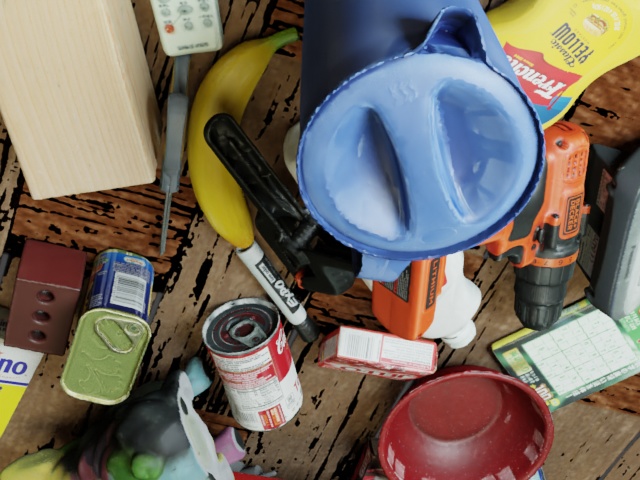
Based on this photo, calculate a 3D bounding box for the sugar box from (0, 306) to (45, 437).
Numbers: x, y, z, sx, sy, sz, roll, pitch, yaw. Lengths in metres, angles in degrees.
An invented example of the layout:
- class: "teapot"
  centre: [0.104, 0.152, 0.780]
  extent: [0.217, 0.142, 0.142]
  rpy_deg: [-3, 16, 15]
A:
- class: "sugar box"
  centre: [-0.315, 0.132, 0.948]
  extent: [0.093, 0.048, 0.176]
  rpy_deg: [22, 124, -18]

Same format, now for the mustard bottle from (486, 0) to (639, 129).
- class: "mustard bottle"
  centre: [0.149, -0.129, 0.765]
  extent: [0.096, 0.058, 0.192]
  rpy_deg: [38, 117, -25]

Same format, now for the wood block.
- class: "wood block"
  centre: [-0.175, -0.140, 0.720]
  extent: [0.091, 0.090, 0.206]
  rpy_deg: [-8, 127, 3]

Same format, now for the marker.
- class: "marker"
  centre: [-0.034, 0.046, 0.913]
  extent: [0.020, 0.020, 0.121]
  rpy_deg: [-24, 125, 15]

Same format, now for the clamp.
- class: "clamp"
  centre: [-0.005, 0.001, 0.796]
  extent: [0.036, 0.165, 0.210]
  rpy_deg: [-47, 160, -13]

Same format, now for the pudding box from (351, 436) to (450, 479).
- class: "pudding box"
  centre: [0.087, 0.248, 1.054]
  extent: [0.113, 0.039, 0.090]
  rpy_deg: [13, 116, -14]

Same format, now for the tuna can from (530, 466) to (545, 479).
- class: "tuna can"
  centre: [0.203, 0.252, 1.041]
  extent: [0.034, 0.086, 0.086]
  rpy_deg: [-11, 127, 4]

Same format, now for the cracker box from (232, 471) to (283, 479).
- class: "cracker box"
  centre: [-0.023, 0.321, 1.016]
  extent: [0.164, 0.072, 0.214]
  rpy_deg: [8, 127, 1]

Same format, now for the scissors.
- class: "scissors"
  centre: [-0.112, -0.067, 0.815]
  extent: [0.016, 0.096, 0.202]
  rpy_deg: [6, 158, -8]

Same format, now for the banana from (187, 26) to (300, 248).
- class: "banana"
  centre: [-0.067, -0.072, 0.809]
  extent: [0.069, 0.037, 0.198]
  rpy_deg: [8, 127, -11]

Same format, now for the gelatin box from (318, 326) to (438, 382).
- class: "gelatin box"
  centre: [0.049, 0.101, 0.929]
  extent: [0.089, 0.030, 0.073]
  rpy_deg: [11, 165, -10]

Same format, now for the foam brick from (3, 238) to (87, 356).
- class: "foam brick"
  centre: [-0.227, 0.048, 0.885]
  extent: [0.053, 0.051, 0.078]
  rpy_deg: [12, 126, -12]

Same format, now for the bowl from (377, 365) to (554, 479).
- class: "bowl"
  centre: [0.130, 0.170, 0.987]
  extent: [0.162, 0.055, 0.162]
  rpy_deg: [-2, 120, -4]

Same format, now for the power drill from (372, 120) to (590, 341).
- class: "power drill"
  centre: [0.127, 0.011, 0.819]
  extent: [0.187, 0.057, 0.184]
  rpy_deg: [-20, 123, -32]

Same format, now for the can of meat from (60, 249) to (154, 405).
- class: "can of meat"
  centre: [-0.173, 0.070, 0.884]
  extent: [0.057, 0.084, 0.102]
  rpy_deg: [15, 125, -14]

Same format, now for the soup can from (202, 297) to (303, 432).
- class: "soup can"
  centre: [-0.057, 0.110, 0.930]
  extent: [0.068, 0.068, 0.102]
  rpy_deg: [-11, 128, 5]

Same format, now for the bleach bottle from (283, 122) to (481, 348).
- class: "bleach bottle"
  centre: [0.071, -0.003, 0.855]
  extent: [0.103, 0.068, 0.250]
  rpy_deg: [-24, 127, 16]

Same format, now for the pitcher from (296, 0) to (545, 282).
- class: "pitcher"
  centre: [0.046, -0.101, 0.664]
  extent: [0.149, 0.243, 0.145]
  rpy_deg: [-30, 123, 19]
